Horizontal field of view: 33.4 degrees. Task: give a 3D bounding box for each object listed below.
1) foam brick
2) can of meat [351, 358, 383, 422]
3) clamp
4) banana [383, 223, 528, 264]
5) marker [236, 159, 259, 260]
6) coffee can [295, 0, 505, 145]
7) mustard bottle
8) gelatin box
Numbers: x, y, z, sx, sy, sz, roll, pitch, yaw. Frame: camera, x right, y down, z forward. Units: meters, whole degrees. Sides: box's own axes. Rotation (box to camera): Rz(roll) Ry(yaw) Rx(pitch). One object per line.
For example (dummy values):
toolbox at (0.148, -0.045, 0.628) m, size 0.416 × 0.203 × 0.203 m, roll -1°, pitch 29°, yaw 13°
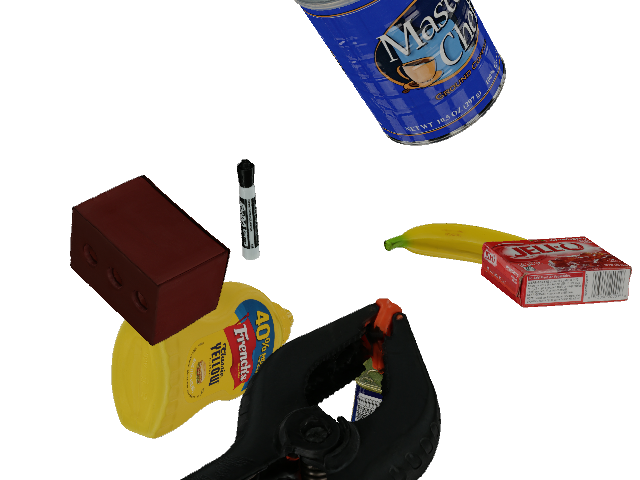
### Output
foam brick at (-0.099, 0.011, 0.612) m, size 0.078 × 0.053 × 0.051 m, roll 39°, pitch 48°, yaw 24°
can of meat at (0.071, 0.180, 1.216) m, size 0.057 × 0.084 × 0.102 m, roll 14°, pitch 24°, yaw 15°
clamp at (0.005, 0.090, 0.397) m, size 0.120 × 0.039 × 0.171 m, roll 27°, pitch 50°, yaw 19°
banana at (0.169, 0.014, 1.104) m, size 0.198 × 0.037 × 0.069 m, roll 9°, pitch 35°, yaw 17°
marker at (-0.078, -0.033, 1.151) m, size 0.020 × 0.121 × 0.020 m, roll -1°, pitch 34°, yaw 0°
coffee can at (0.055, -0.150, 0.743) m, size 0.103 × 0.102 × 0.140 m, roll 0°, pitch -37°, yaw 37°
mustard bottle at (-0.082, 0.084, 0.855) m, size 0.058 × 0.096 × 0.191 m, roll 12°, pitch 16°, yaw 31°
gelatin box at (0.174, 0.022, 0.798) m, size 0.089 × 0.030 × 0.073 m, roll -3°, pitch 18°, yaw -14°
